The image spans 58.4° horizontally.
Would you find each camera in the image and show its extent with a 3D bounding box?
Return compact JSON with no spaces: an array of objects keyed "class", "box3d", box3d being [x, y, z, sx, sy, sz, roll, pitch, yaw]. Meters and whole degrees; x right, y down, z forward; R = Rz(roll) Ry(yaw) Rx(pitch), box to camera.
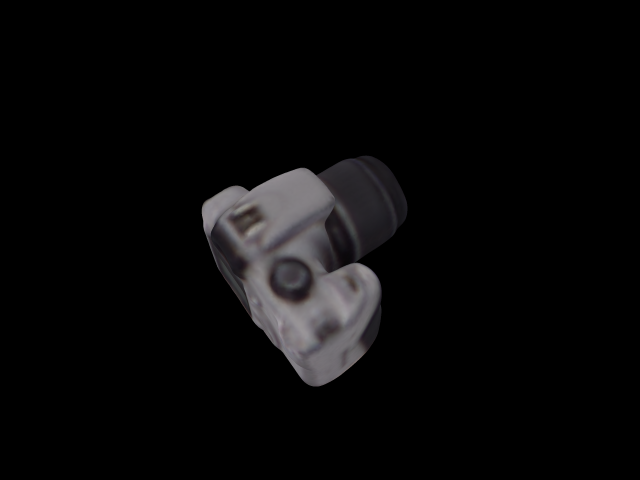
[{"class":"camera","box3d":[0.004,0.001,0.400,0.137,0.101,0.143,-32,64,-18]}]
